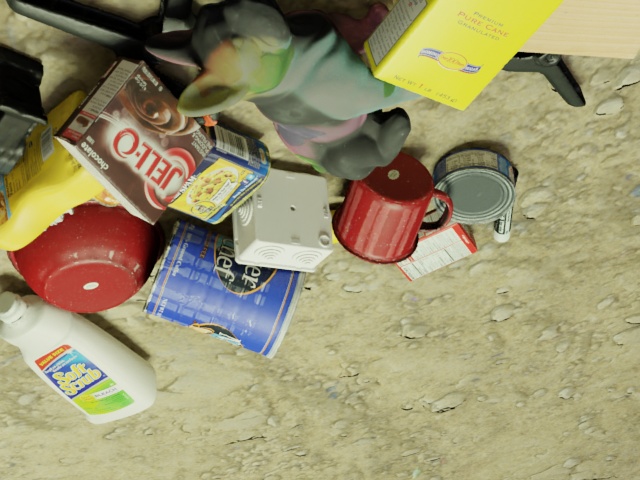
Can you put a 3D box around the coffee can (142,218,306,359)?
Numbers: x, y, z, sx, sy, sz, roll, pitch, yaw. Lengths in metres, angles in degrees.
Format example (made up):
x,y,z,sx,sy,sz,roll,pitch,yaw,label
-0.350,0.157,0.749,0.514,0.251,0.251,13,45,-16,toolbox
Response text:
x,y,z,sx,sy,sz,roll,pitch,yaw,label
-0.097,0.049,1.085,0.140,0.102,0.103,21,137,-7,coffee can

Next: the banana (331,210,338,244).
x,y,z,sx,sy,sz,roll,pitch,yaw,label
-0.017,-0.001,1.142,0.198,0.037,0.069,-21,164,13,banana

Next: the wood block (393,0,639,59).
x,y,z,sx,sy,sz,roll,pitch,yaw,label
0.169,-0.213,0.859,0.205,0.090,0.091,0,142,-17,wood block

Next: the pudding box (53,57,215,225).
x,y,z,sx,sy,sz,roll,pitch,yaw,label
-0.150,-0.081,0.874,0.090,0.039,0.113,-55,135,-15,pudding box

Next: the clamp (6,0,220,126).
x,y,z,sx,sy,sz,roll,pitch,yaw,label
-0.144,-0.165,0.871,0.164,0.036,0.210,-16,142,5,clamp

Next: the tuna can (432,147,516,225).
x,y,z,sx,sy,sz,roll,pitch,yaw,label
0.158,-0.056,1.103,0.086,0.033,0.086,3,141,2,tuna can

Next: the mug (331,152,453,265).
x,y,z,sx,sy,sz,roll,pitch,yaw,label
0.077,-0.034,1.073,0.117,0.093,0.082,9,136,-8,mug

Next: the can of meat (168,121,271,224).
x,y,z,sx,sy,sz,roll,pitch,yaw,label
-0.108,-0.066,1.002,0.083,0.057,0.102,21,133,-41,can of meat

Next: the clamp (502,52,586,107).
x,y,z,sx,sy,sz,roll,pitch,yaw,label
0.216,-0.182,0.959,0.171,0.039,0.120,14,136,-33,clamp

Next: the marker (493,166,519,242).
x,y,z,sx,sy,sz,roll,pitch,yaw,label
0.203,-0.040,1.168,0.020,0.020,0.121,-11,145,-3,marker

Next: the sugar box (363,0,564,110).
x,y,z,sx,sy,sz,roll,pitch,yaw,label
0.120,-0.178,0.775,0.093,0.048,0.176,14,137,-31,sugar box

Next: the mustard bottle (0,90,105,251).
x,y,z,sx,sy,sz,roll,pitch,yaw,label
-0.261,-0.045,0.947,0.192,0.096,0.058,-32,143,25,mustard bottle

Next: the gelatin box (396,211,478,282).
x,y,z,sx,sy,sz,roll,pitch,yaw,label
0.122,0.004,1.193,0.089,0.030,0.073,-25,144,16,gelatin box

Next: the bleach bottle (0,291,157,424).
x,y,z,sx,sy,sz,roll,pitch,yaw,label
-0.285,0.127,1.196,0.103,0.068,0.250,-17,145,16,bleach bottle

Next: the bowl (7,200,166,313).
x,y,z,sx,sy,sz,roll,pitch,yaw,label
-0.236,0.027,1.090,0.162,0.055,0.162,-9,144,-7,bowl
